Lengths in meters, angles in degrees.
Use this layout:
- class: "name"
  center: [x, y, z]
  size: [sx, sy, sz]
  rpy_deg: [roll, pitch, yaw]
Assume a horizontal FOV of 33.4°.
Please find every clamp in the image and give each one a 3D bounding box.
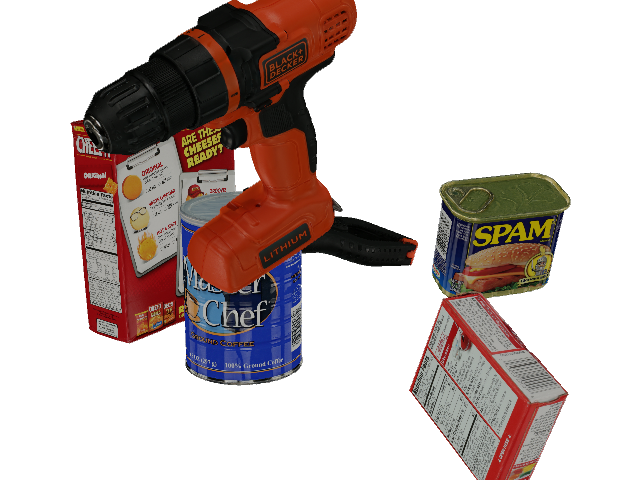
- class: "clamp"
  center: [0.009, -0.003, 1.204]
  size: [0.210, 0.036, 0.164]
  rpy_deg: [14, 20, -7]

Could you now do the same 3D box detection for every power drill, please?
- class: "power drill"
  center: [-0.053, -0.055, 0.659]
  size: [0.184, 0.188, 0.057]
  rpy_deg: [-33, 55, -26]

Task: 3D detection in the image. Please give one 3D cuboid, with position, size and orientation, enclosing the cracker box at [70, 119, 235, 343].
- class: "cracker box"
  center: [-0.162, -0.024, 1.072]
  size: [0.072, 0.214, 0.163]
  rpy_deg: [10, 20, 37]

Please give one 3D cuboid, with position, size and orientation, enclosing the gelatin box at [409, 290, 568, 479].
- class: "gelatin box"
  center: [0.091, 0.084, 0.593]
  size: [0.030, 0.073, 0.089]
  rpy_deg: [-8, 40, -28]

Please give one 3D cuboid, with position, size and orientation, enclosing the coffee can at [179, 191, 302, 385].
- class: "coffee can"
  center: [-0.066, 0.038, 0.906]
  size: [0.103, 0.140, 0.103]
  rpy_deg: [0, 16, 0]

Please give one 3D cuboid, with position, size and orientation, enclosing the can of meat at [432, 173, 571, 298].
- class: "can of meat"
  center: [0.144, -0.002, 0.869]
  size: [0.102, 0.084, 0.057]
  rpy_deg: [-7, 36, -16]
